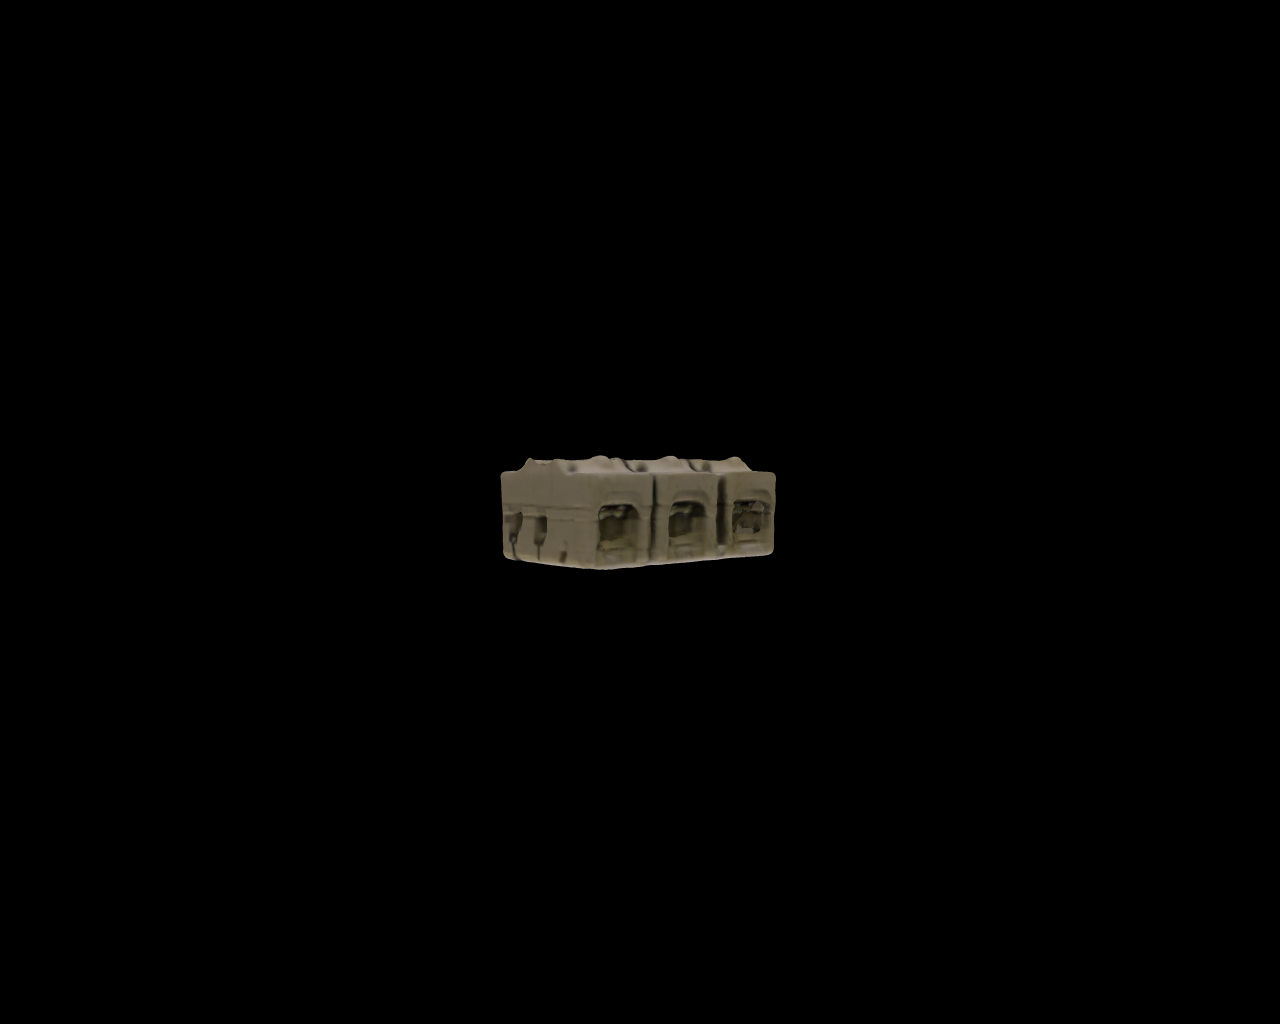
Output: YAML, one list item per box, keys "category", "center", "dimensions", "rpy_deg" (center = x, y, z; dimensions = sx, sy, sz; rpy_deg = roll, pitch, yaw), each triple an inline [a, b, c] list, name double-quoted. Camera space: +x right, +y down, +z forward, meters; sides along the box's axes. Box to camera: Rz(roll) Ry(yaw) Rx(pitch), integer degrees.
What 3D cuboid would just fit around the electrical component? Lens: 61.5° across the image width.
- category: "electrical component"
  center: [0.001, -0.003, 0.650]
  dimensions: [0.150, 0.061, 0.089]
  rpy_deg: [-2, 3, -40]
